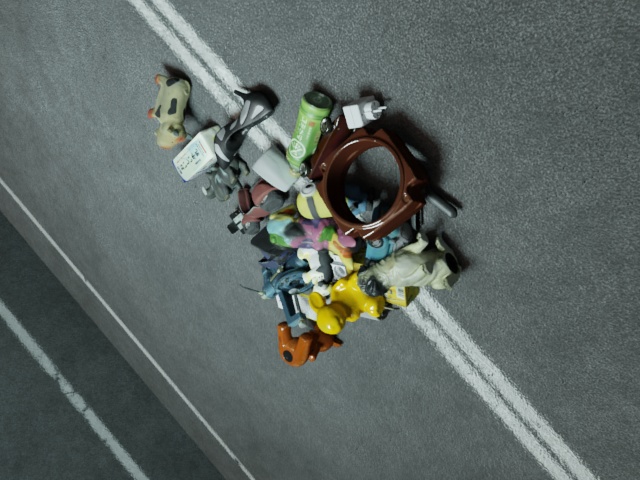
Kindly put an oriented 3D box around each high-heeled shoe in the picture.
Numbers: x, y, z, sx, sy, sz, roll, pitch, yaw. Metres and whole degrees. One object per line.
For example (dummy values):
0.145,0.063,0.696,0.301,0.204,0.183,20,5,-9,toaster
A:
-0.185,-0.262,1.351,0.145,0.086,0.248,36,128,27,high-heeled shoe

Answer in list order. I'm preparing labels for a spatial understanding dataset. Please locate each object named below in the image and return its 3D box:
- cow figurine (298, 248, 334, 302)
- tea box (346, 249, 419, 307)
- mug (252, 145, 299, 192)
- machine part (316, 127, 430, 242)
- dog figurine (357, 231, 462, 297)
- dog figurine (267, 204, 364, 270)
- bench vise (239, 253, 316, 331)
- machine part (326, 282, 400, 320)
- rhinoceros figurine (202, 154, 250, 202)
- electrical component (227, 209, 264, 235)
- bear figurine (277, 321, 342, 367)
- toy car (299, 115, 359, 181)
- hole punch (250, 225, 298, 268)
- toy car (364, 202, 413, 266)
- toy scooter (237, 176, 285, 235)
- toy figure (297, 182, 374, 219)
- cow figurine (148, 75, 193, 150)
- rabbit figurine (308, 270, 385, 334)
0.007,0.084,1.413,0.098,0.068,0.167,-22,76,29,cow figurine
0.152,0.091,1.318,0.170,0.068,0.098,17,129,36,tea box
-0.111,-0.171,1.367,0.107,0.081,0.109,45,160,-2,mug
0.105,-0.115,1.110,0.201,0.087,0.201,-40,69,27,machine part
0.197,0.077,1.194,0.172,0.121,0.190,31,137,-30,dog figurine
-0.003,-0.004,1.318,0.219,0.191,0.108,36,133,41,dog figurine
-0.091,0.147,1.500,0.223,0.128,0.241,-36,53,24,bench vise
0.097,0.160,1.414,0.243,0.079,0.079,9,124,40,machine part
-0.275,-0.170,1.519,0.112,0.073,0.190,47,140,3,rhinoceros figurine
-0.224,-0.057,1.575,0.075,0.048,0.119,52,141,0,electrical component
-0.025,0.281,1.546,0.120,0.196,0.131,24,120,35,bear figurine
0.020,-0.209,1.206,0.202,0.089,0.053,119,141,-47,toy car
-0.112,0.023,1.471,0.116,0.142,0.092,26,143,34,hole punch
0.159,0.000,1.224,0.103,0.109,0.161,10,137,7,toy car
-0.172,-0.113,1.463,0.184,0.075,0.135,-46,55,36,toy scooter
0.035,-0.089,1.243,0.180,0.082,0.089,5,92,9,toy figure
-0.398,-0.341,1.453,0.127,0.085,0.194,16,95,29,cow figurine
0.045,0.155,1.281,0.163,0.173,0.121,-3,122,40,rabbit figurine
